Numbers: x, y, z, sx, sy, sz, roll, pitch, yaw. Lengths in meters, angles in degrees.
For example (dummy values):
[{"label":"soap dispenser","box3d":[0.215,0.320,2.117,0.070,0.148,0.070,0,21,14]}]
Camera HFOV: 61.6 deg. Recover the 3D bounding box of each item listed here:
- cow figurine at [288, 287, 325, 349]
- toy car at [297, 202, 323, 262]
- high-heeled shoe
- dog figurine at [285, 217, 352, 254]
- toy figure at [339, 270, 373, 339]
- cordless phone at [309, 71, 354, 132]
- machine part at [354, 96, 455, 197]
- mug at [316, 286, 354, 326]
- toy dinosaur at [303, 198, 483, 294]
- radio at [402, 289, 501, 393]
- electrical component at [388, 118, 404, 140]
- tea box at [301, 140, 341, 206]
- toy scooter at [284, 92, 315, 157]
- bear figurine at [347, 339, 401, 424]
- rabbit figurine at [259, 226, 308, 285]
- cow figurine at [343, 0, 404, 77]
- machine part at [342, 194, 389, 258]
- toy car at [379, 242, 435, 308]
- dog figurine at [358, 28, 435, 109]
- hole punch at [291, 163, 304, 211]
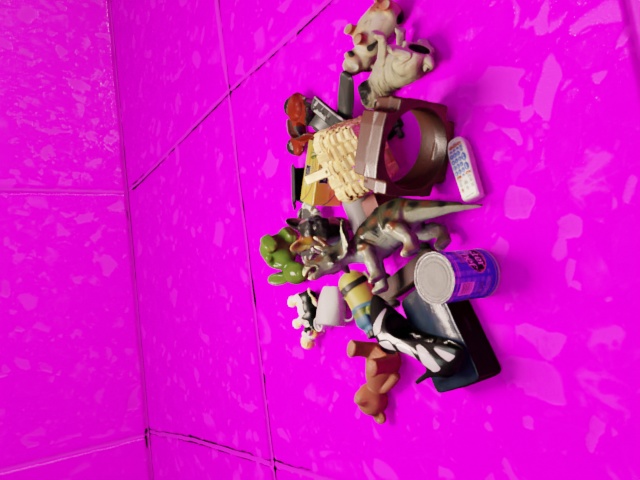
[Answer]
[{"label":"cow figurine","box3d":[-0.028,0.226,1.551,0.098,0.068,0.167,-31,68,44]},{"label":"toy car","box3d":[-0.025,-0.013,1.519,0.074,0.056,0.201,35,132,47]},{"label":"high-heeled shoe","box3d":[0.194,0.182,1.113,0.145,0.086,0.249,-55,52,35]},{"label":"dog figurine","box3d":[-0.003,-0.004,1.375,0.191,0.219,0.108,-25,68,51]},{"label":"toy figure","box3d":[0.108,0.157,1.337,0.082,0.089,0.180,-38,59,39]},{"label":"cordless phone","box3d":[0.037,-0.353,1.368,0.147,0.089,0.184,51,149,39]},{"label":"machine part","box3d":[0.177,-0.195,1.132,0.087,0.201,0.201,25,112,53]},{"label":"mug","box3d":[0.042,0.177,1.444,0.110,0.080,0.107,-4,79,30]},{"label":"toy dinosaur","box3d":[0.150,-0.018,1.182,0.405,0.131,0.192,-37,62,21]},{"label":"radio","box3d":[0.269,0.198,1.136,0.131,0.073,0.230,-47,53,45]},{"label":"electrical component","box3d":[0.169,-0.272,1.290,0.063,0.021,0.094,-48,55,44]},{"label":"tea box","box3d":[0.014,-0.179,1.444,0.068,0.098,0.169,29,117,51]},{"label":"toy scooter","box3d":[-0.045,-0.331,1.538,0.135,0.075,0.183,14,106,53]},{"label":"bear figurine","box3d":[0.119,0.347,1.303,0.120,0.132,0.195,41,118,49]},{"label":"rabbit figurine","box3d":[-0.109,0.073,1.615,0.170,0.121,0.159,51,135,20]},{"label":"cow figurine","box3d":[0.123,-0.476,1.279,0.195,0.127,0.086,-50,53,25]},{"label":"machine part","box3d":[0.117,-0.033,1.327,0.079,0.079,0.243,-45,58,45]},{"label":"toy car","box3d":[0.202,0.087,1.236,0.202,0.053,0.089,-46,51,39]},{"label":"dog figurine","box3d":[0.174,-0.365,1.233,0.172,0.121,0.190,57,148,40]},{"label":"hole punch","box3d":[-0.042,-0.159,1.547,0.116,0.092,0.142,-171,76,-84]}]
